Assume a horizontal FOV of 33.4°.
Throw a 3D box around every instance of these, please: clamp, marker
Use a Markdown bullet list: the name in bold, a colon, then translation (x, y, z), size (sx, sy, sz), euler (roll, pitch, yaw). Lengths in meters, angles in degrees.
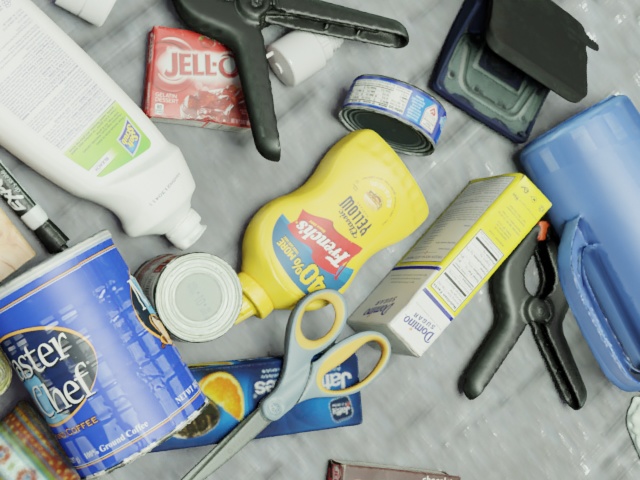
- **clamp**: translation (-0.054, -0.169, 0.838), size (0.210, 0.036, 0.164), euler (38, 67, 2)
- **clamp**: translation (0.179, 0.069, 0.950), size (0.120, 0.039, 0.171), euler (0, 82, -25)
- **marker**: translation (-0.233, -0.036, 0.809), size (0.020, 0.020, 0.121), euler (-42, 103, -17)

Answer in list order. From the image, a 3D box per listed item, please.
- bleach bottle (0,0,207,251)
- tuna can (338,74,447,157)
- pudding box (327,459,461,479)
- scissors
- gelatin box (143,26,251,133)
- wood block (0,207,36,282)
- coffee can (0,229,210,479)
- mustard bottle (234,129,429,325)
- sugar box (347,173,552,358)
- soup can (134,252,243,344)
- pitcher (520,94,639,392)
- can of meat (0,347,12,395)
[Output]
- **bleach bottle**: translation (-0.189, -0.081, 0.805), size (0.250, 0.068, 0.102), euler (46, 76, -16)
- **tuna can**: translation (0.061, -0.103, 0.885), size (0.086, 0.086, 0.033), euler (26, 78, -18)
- **pudding box**: translation (0.057, 0.236, 0.899), size (0.113, 0.039, 0.090), euler (10, 86, -21)
- **scissors**: translation (-0.038, 0.107, 0.816), size (0.201, 0.016, 0.096), euler (-24, 94, -20)
- **gelatin box**: translation (-0.095, -0.129, 0.857), size (0.089, 0.030, 0.073), euler (5, 86, -21)
- **wood block**: translation (-0.302, -0.045, 0.746), size (0.090, 0.090, 0.206), euler (-39, 102, -17)
- **coffee can**: translation (-0.155, 0.078, 0.730), size (0.102, 0.103, 0.140), euler (-31, 94, -19)
- **mustard bottle**: translation (-0.006, 0.001, 0.872), size (0.191, 0.058, 0.096), euler (-41, 108, -16)
- **sugar box**: translation (0.107, 0.020, 0.896), size (0.048, 0.093, 0.176), euler (44, 75, -13)
- **soup can**: translation (-0.104, 0.043, 0.811), size (0.068, 0.102, 0.068), euler (1, 87, -20)
- **pitcher**: translation (0.270, 0.005, 0.923), size (0.145, 0.149, 0.243), euler (-30, 87, 12)
- **can of meat**: translation (-0.274, 0.100, 0.755), size (0.102, 0.084, 0.057), euler (-32, 99, -18)
